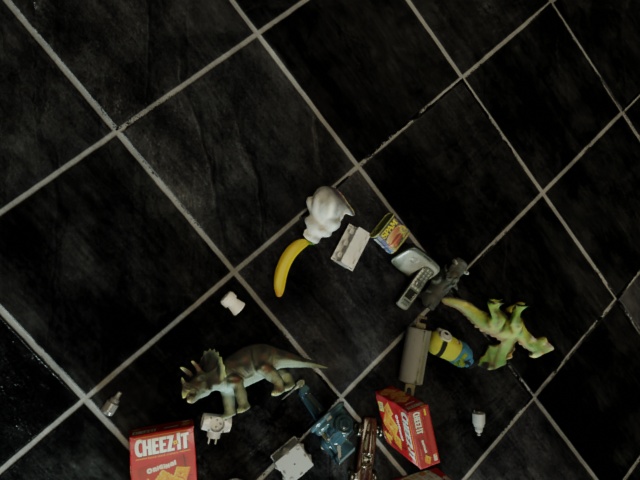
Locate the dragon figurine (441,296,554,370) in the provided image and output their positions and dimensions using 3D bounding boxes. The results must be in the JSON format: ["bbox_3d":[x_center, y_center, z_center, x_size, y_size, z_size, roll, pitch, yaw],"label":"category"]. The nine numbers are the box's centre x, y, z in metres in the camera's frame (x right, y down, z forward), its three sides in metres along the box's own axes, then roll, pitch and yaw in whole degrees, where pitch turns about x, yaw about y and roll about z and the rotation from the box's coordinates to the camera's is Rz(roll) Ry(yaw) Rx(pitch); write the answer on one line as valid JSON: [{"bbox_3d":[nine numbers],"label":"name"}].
[{"bbox_3d":[0.571,0.310,1.680,0.410,0.122,0.242,6,94,-9],"label":"dragon figurine"}]

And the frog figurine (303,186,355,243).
[{"bbox_3d":[0.005,-0.076,1.506,0.160,0.120,0.139,-39,67,-7],"label":"frog figurine"}]
